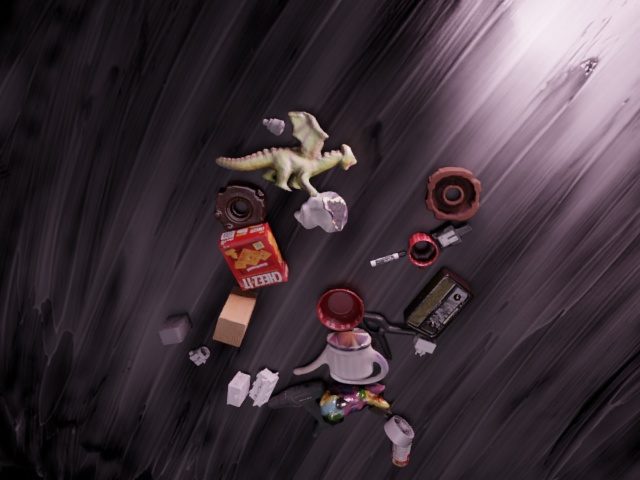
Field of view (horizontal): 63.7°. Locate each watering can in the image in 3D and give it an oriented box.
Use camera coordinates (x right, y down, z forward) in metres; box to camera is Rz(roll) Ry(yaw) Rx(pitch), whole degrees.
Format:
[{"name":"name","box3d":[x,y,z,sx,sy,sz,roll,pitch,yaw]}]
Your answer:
[{"name":"watering can","box3d":[0.064,0.412,1.800,0.347,0.106,0.220,1,117,12]}]

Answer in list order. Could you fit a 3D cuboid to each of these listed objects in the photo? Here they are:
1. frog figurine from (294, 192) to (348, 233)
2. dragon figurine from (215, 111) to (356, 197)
[{"name":"frog figurine","box3d":[0.005,-0.082,1.634,0.158,0.125,0.136,-13,125,48]},{"name":"dragon figurine","box3d":[-0.087,-0.270,1.549,0.409,0.124,0.240,17,105,-12]}]
